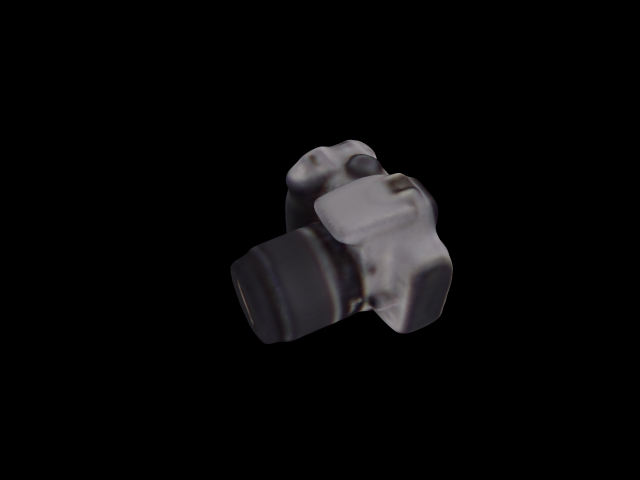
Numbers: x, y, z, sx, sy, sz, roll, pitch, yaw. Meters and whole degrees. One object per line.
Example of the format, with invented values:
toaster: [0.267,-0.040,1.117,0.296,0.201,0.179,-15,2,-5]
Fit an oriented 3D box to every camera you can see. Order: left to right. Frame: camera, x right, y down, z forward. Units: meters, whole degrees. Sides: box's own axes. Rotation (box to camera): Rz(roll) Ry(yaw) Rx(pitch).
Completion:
camera: [0.004,0.001,0.400,0.137,0.101,0.143,-22,52,-18]
